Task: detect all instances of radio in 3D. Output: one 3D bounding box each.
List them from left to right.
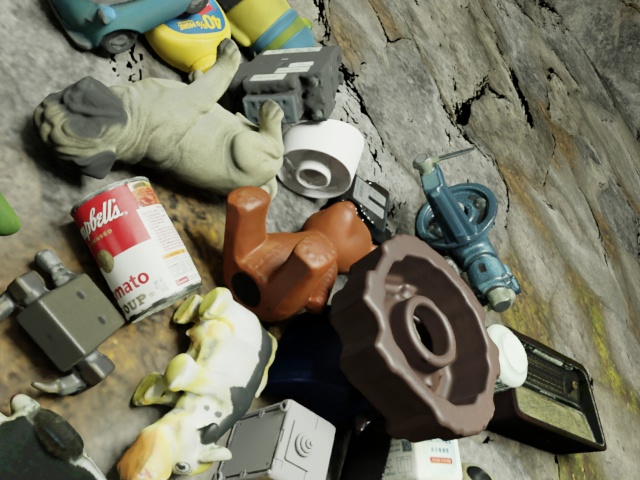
[{"bbox_3d":[0.309,0.219,0.769,0.229,0.073,0.131,28,50,-31],"label":"radio"}]

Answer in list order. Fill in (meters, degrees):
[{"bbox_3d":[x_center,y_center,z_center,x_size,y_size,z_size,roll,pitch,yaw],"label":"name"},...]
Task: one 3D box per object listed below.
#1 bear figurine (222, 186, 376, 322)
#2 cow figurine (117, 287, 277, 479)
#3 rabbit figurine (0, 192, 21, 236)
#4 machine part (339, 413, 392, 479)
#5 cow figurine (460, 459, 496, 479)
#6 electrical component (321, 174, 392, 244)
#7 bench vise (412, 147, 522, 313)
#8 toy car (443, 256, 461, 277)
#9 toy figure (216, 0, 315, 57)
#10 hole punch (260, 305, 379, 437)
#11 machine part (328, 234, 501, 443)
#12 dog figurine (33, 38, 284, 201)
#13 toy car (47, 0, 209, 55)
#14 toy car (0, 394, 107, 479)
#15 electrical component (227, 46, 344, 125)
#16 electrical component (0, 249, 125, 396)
[{"bbox_3d":[-0.003,0.001,0.551,0.120,0.131,0.196,40,43,21],"label":"bear figurine"},{"bbox_3d":[-0.092,0.128,0.435,0.098,0.068,0.167,43,44,-27],"label":"cow figurine"},{"bbox_3d":[-0.254,-0.065,0.335,0.170,0.121,0.158,-125,-165,-68],"label":"rabbit figurine"},{"bbox_3d":[0.040,0.204,0.511,0.039,0.084,0.139,35,56,-25],"label":"machine part"},{"bbox_3d":[0.202,0.326,0.597,0.195,0.085,0.127,50,47,-8],"label":"cow figurine"},{"bbox_3d":[0.061,-0.034,0.694,0.119,0.048,0.075,37,46,-21],"label":"electrical component"},{"bbox_3d":[0.192,-0.015,0.742,0.240,0.129,0.224,50,31,-37],"label":"bench vise"},{"bbox_3d":[0.140,0.111,0.656,0.053,0.089,0.202,21,52,-35],"label":"toy car"},{"bbox_3d":[-0.065,-0.274,0.678,0.180,0.089,0.082,46,36,-12],"label":"toy figure"},{"bbox_3d":[0.013,0.115,0.513,0.092,0.116,0.142,44,42,-5],"label":"hole punch"},{"bbox_3d":[0.086,0.084,0.472,0.179,0.056,0.179,26,47,-32],"label":"machine part"},{"bbox_3d":[-0.139,-0.080,0.500,0.190,0.121,0.172,-38,92,-35],"label":"dog figurine"},{"bbox_3d":[-0.181,-0.256,0.506,0.162,0.103,0.109,-26,88,-13],"label":"toy car"},{"bbox_3d":[-0.156,0.189,0.342,0.201,0.056,0.073,52,48,-6],"label":"toy car"},{"bbox_3d":[-0.040,-0.173,0.609,0.134,0.115,0.058,-67,153,-51],"label":"electrical component"},{"bbox_3d":[-0.192,0.063,0.393,0.102,0.045,0.078,51,13,-13],"label":"electrical component"}]
